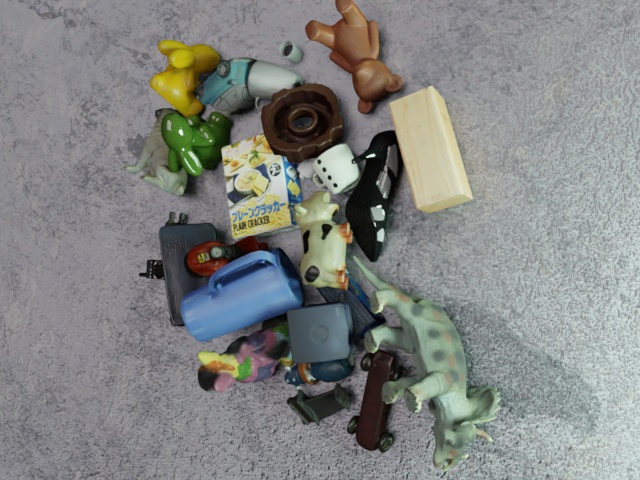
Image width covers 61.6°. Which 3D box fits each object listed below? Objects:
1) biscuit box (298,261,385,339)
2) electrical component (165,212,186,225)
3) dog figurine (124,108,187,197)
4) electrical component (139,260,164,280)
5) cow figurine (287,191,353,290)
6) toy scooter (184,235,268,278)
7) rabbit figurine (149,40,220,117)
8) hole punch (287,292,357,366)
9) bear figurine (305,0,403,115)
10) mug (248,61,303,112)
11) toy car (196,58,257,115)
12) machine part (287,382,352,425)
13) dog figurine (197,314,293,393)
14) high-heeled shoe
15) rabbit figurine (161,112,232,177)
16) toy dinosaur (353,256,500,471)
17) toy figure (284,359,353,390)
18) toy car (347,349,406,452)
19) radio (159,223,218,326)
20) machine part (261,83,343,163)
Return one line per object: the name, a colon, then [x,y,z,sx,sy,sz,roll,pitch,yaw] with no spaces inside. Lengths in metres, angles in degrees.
biscuit box: [0.044,0.105,1.092,0.063,0.059,0.203,-45,67,18]
electrical component: [-0.357,-0.022,1.319,0.021,0.063,0.094,17,97,28]
dog figurine: [-0.361,-0.217,1.313,0.172,0.121,0.190,30,90,9]
electrical component: [-0.392,0.073,1.328,0.119,0.075,0.047,5,90,32]
cow figurine: [-0.002,-0.003,1.056,0.127,0.085,0.195,1,74,9]
toy scooter: [-0.191,0.032,1.152,0.135,0.184,0.075,-20,80,33]
rabbit figurine: [-0.324,-0.408,1.291,0.173,0.162,0.122,-41,56,2]
hole punch: [0.001,0.177,1.033,0.116,0.092,0.142,-11,82,30]
bear figurine: [0.071,-0.362,1.071,0.120,0.132,0.196,-29,68,30]
mug: [-0.098,-0.335,1.187,0.107,0.080,0.109,15,88,21]
toy car: [-0.202,-0.340,1.231,0.162,0.109,0.103,-30,84,30]
machine part: [0.000,0.335,1.099,0.139,0.039,0.084,-27,101,30]
dog figurine: [-0.148,0.239,1.101,0.191,0.219,0.108,-38,74,22]
high-heeled shoe: [0.127,-0.090,1.074,0.086,0.145,0.248,20,127,48]
rabbit figurine: [-0.307,-0.230,1.243,0.121,0.170,0.159,11,92,29]
toy dinosaur: [0.194,0.194,0.968,0.131,0.192,0.405,127,136,-53]
toy figure: [-0.006,0.271,1.112,0.155,0.057,0.064,-19,73,32]
toy car: [0.113,0.311,1.046,0.089,0.053,0.202,16,99,39]
radio: [-0.291,0.077,1.240,0.131,0.073,0.229,-9,83,-10]
machine part: [-0.036,-0.241,1.116,0.179,0.056,0.179,-3,64,6]
